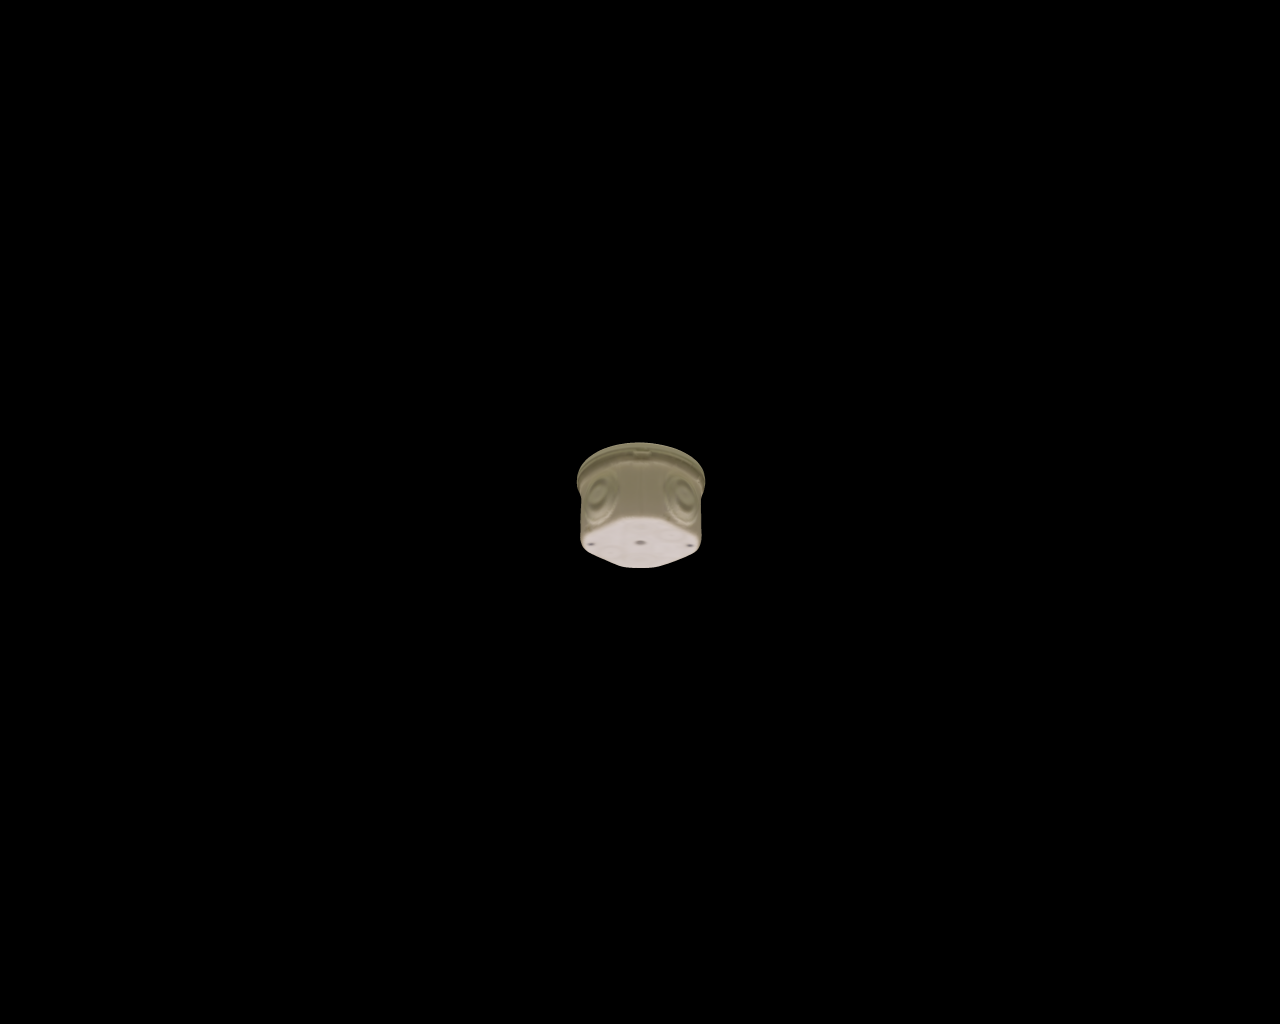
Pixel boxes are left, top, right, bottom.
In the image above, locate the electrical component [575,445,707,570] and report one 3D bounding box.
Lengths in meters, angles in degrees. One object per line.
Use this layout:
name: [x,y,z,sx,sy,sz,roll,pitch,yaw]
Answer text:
electrical component: [0.001,-0.003,0.650,0.080,0.051,0.080,0,-28,0]
